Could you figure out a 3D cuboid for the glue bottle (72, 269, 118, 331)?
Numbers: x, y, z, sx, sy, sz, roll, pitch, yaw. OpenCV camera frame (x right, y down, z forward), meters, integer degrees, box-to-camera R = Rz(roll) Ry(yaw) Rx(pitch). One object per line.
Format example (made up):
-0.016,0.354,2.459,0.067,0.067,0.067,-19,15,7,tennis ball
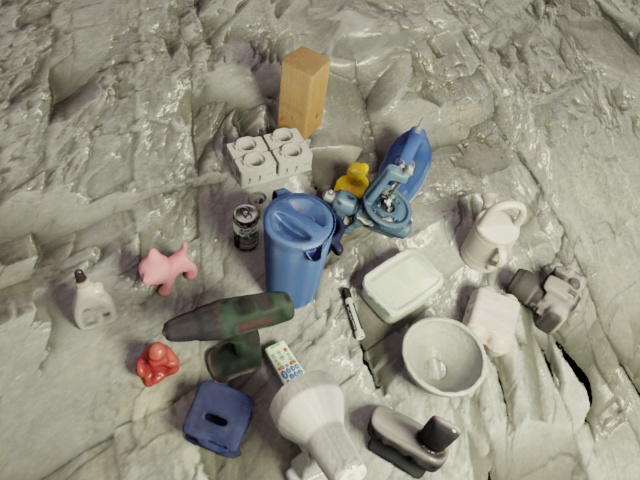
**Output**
-0.425,0.105,1.057,0.078,0.173,0.037,-15,56,-18,glue bottle

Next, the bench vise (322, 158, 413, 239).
0.115,-0.085,1.251,0.207,0.220,0.121,-3,54,-10,bench vise

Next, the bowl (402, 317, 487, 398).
0.234,0.238,1.115,0.167,0.075,0.167,4,53,-5,bowl

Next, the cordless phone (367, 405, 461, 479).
0.160,0.319,0.973,0.147,0.185,0.094,24,53,10,cordless phone

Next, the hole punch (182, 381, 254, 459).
-0.173,0.311,0.990,0.108,0.091,0.101,19,53,6,hole punch

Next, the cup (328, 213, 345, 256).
0.011,0.004,1.247,0.092,0.095,0.117,-24,60,-24,cup

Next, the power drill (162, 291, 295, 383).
-0.158,0.172,1.023,0.230,0.208,0.075,-18,58,-21,power drill

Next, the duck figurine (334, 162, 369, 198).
0.080,-0.146,1.376,0.077,0.086,0.105,38,57,20,duck figurine

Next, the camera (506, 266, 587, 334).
0.486,0.104,1.237,0.136,0.101,0.143,32,55,16,camera

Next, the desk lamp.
0.006,0.339,0.917,0.118,0.213,0.203,-19,58,-21,desk lamp

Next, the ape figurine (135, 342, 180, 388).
-0.295,0.217,1.042,0.078,0.092,0.076,8,52,-2,ape figurine

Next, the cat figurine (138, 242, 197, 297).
-0.311,0.052,1.149,0.067,0.118,0.128,38,57,19,cat figurine

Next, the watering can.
0.382,-0.027,1.262,0.101,0.194,0.172,-16,57,-19,watering can

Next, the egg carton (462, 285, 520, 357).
0.353,0.166,1.191,0.107,0.069,0.150,21,53,8,egg carton

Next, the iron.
0.203,-0.176,1.382,0.118,0.141,0.258,21,53,8,iron
